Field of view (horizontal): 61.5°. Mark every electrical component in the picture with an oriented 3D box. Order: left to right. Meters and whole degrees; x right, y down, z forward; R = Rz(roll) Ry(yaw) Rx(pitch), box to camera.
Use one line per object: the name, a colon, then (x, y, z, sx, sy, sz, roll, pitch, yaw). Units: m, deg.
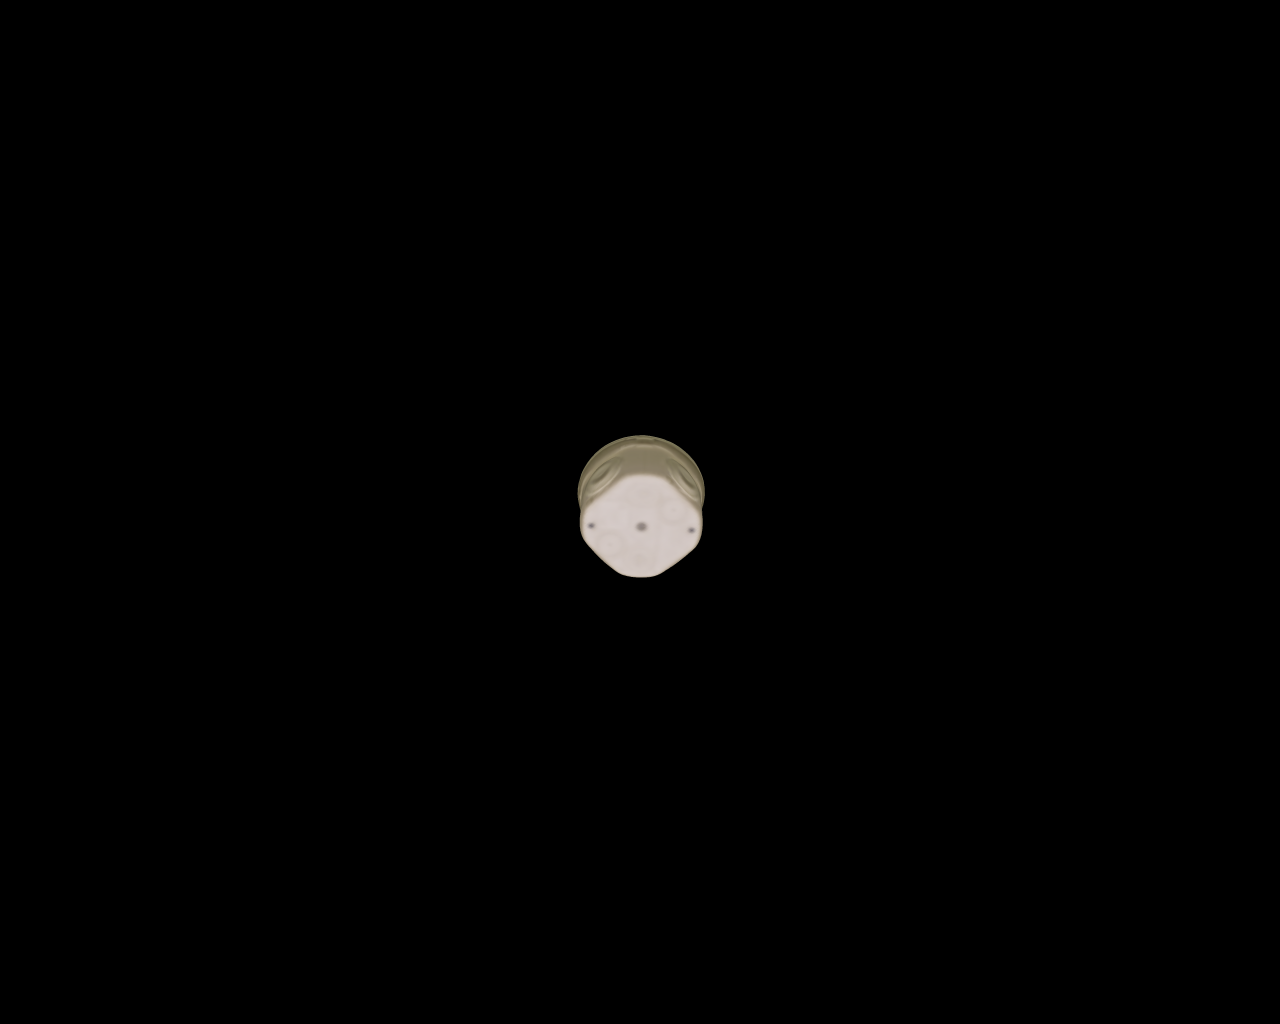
electrical component: (0.001, -0.003, 0.650, 0.080, 0.080, 0.051, 0, 28, 0)
